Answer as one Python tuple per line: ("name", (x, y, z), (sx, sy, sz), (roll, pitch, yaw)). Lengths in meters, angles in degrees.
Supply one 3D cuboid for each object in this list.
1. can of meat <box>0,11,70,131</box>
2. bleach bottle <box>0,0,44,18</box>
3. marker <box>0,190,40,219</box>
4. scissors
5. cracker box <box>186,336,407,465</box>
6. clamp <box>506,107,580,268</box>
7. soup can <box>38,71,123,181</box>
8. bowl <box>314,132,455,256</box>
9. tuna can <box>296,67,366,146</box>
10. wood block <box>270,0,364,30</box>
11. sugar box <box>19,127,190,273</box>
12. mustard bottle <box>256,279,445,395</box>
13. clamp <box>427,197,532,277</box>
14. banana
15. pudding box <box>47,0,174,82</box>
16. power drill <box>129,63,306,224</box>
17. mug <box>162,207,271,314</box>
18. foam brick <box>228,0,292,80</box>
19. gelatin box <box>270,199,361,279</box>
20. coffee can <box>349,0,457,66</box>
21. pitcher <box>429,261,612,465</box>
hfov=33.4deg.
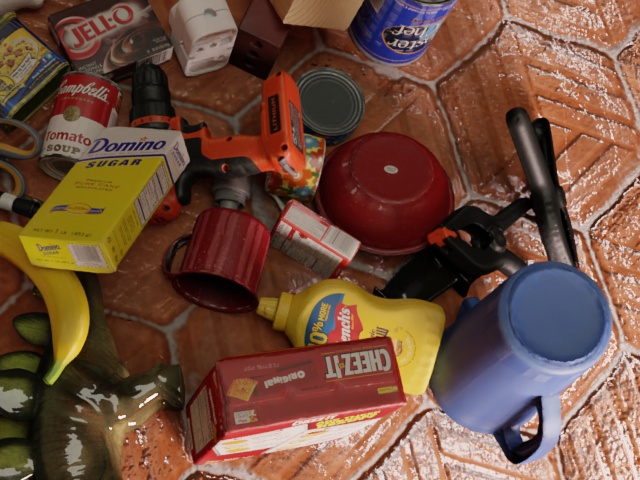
("can of meat", (-0.329, -0.177, 1.134), (0.084, 0.057, 0.102), (40, 67, 0))
("bleach bottle", (-0.393, -0.254, 1.144), (0.250, 0.068, 0.102), (-19, 77, -22))
("marker", (-0.339, -0.045, 1.087), (0.121, 0.020, 0.020), (17, 67, 10))
("scissors", (-0.380, -0.091, 1.104), (0.202, 0.016, 0.096), (5, 106, 13))
("cracker box", (-0.032, 0.153, 1.003), (0.164, 0.214, 0.072), (-7, 73, -16))
("clamp", (0.254, -0.052, 1.202), (0.036, 0.164, 0.210), (-15, 80, 22))
("soup can", (-0.252, -0.117, 1.125), (0.068, 0.069, 0.102), (14, 69, -9))
("bowl", (0.075, -0.064, 1.176), (0.162, 0.055, 0.162), (3, 59, -5))
("tuna can", (0.007, -0.152, 1.220), (0.086, 0.034, 0.086), (4, 70, -12))
("wood block", (-0.029, -0.341, 1.203), (0.090, 0.090, 0.206), (-1, 49, -38))
("sugar box", (-0.205, -0.044, 1.033), (0.093, 0.048, 0.176), (5, 45, 20))
("mustard bottle", (0.028, 0.092, 1.113), (0.191, 0.058, 0.096), (15, 101, 0))
("clamp", (0.194, 0.012, 1.183), (0.171, 0.039, 0.120), (-5, 68, -37))
("banana", (-0.267, 0.042, 1.017), (0.069, 0.037, 0.198), (-24, 59, -17))
("pudding box", (-0.232, -0.223, 1.183), (0.113, 0.039, 0.090), (-25, 77, -21))
("power drill", (-0.113, -0.119, 1.127), (0.188, 0.057, 0.184), (-12, 73, 16))
("mug", (-0.109, 0.020, 1.109), (0.117, 0.093, 0.081), (1, 60, 25))
("foam brick", (-0.066, -0.228, 1.205), (0.053, 0.078, 0.051), (26, 65, -4))
("gelatin box", (-0.008, 0.001, 1.140), (0.089, 0.073, 0.030), (32, 65, 0))
("coffee can", (0.100, -0.278, 1.229), (0.102, 0.140, 0.103), (5, 70, -13))
("pitcher", (0.200, 0.118, 1.057), (0.149, 0.243, 0.145), (33, 70, 5))
